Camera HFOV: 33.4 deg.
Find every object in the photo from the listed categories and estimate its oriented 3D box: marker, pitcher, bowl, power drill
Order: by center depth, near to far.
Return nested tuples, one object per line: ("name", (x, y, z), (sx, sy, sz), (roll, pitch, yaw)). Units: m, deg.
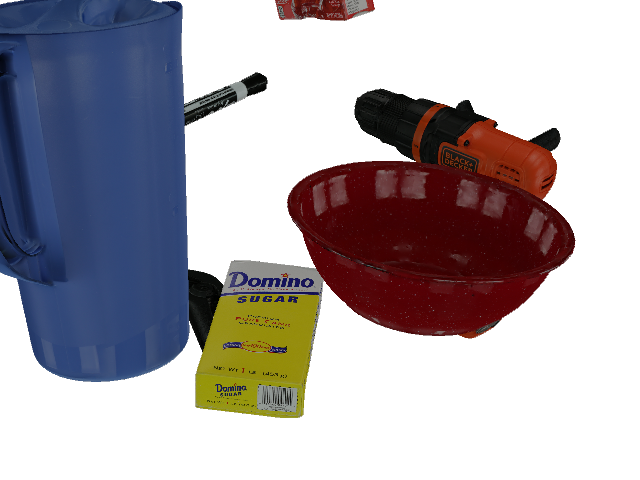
("bowl", (0.059, 0.009, 0.608), (0.162, 0.055, 0.162), (5, 25, -3))
("pitcher", (-0.153, -0.031, 0.689), (0.149, 0.243, 0.145), (-8, 23, -16))
("power drill", (0.100, -0.023, 0.894), (0.185, 0.188, 0.057), (28, 42, 33))
("marker", (-0.097, -0.129, 0.988), (0.120, 0.020, 0.020), (-30, 18, -34))

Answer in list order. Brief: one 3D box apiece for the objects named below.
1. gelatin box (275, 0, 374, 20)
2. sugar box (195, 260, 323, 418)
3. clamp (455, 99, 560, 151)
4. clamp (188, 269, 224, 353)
("gelatin box", (-0.005, -0.194, 0.752), (0.030, 0.073, 0.089), (-26, 24, -28))
("sugar box", (-0.051, 0.083, 0.962), (0.093, 0.048, 0.176), (6, 35, 2))
("clamp", (0.178, -0.088, 1.159), (0.120, 0.039, 0.171), (22, 49, 19))
("clamp", (-0.133, 0.072, 1.187), (0.210, 0.036, 0.164), (19, 23, 28))
